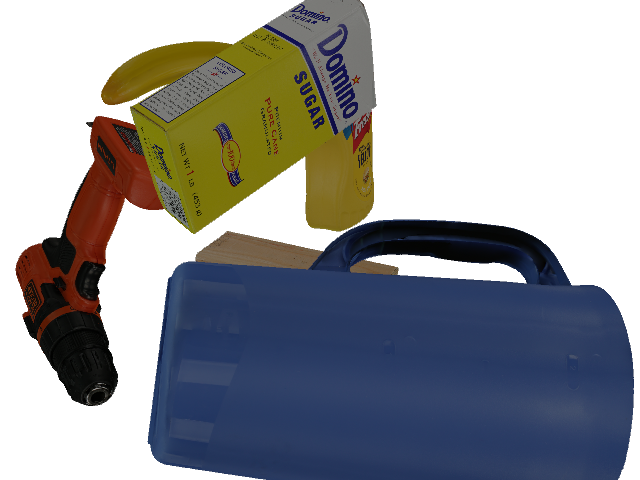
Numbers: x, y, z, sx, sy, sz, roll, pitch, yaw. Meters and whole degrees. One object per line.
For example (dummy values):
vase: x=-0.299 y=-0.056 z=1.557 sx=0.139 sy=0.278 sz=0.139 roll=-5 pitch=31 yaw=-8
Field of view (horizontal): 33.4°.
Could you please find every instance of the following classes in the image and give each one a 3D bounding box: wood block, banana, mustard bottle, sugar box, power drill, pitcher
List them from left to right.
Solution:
power drill: x=-0.174 y=0.012 z=0.839 sx=0.057 sy=0.188 sz=0.185 roll=15 pitch=25 yaw=-40
banana: x=-0.133 y=-0.171 z=1.078 sx=0.197 sy=0.070 sz=0.037 roll=-8 pitch=-39 yaw=-29
sugar box: x=-0.038 y=-0.090 z=0.725 sx=0.176 sy=0.093 sz=0.048 roll=-35 pitch=51 yaw=-23
wood block: x=-0.029 y=0.063 z=1.181 sx=0.206 sy=0.091 sz=0.090 roll=12 pitch=22 yaw=17
mustard bottle: x=0.017 y=-0.112 z=0.965 sx=0.058 sy=0.192 sz=0.096 roll=9 pitch=28 yaw=21
pitcher: x=0.034 y=0.068 z=0.585 sx=0.242 sy=0.145 sz=0.149 roll=7 pitch=15 yaw=-7
